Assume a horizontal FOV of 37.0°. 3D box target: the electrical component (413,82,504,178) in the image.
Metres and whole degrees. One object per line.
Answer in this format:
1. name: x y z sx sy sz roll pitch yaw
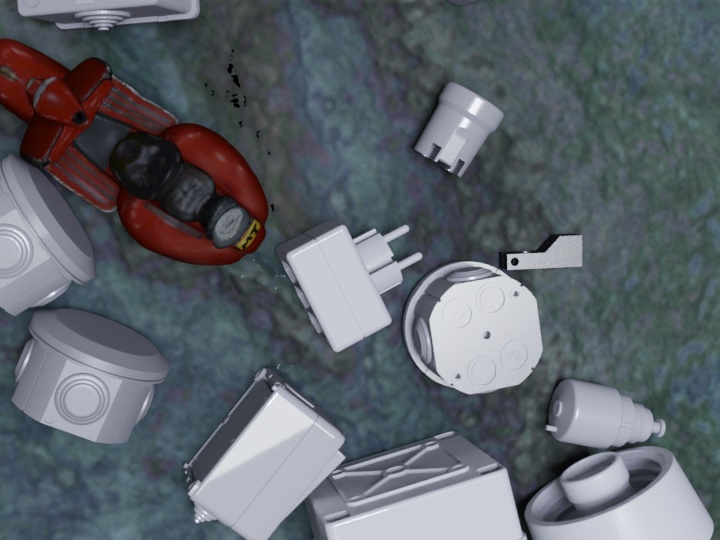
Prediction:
1. electrical component: 0.059 -0.084 0.651 0.040 0.040 0.046 30 95 -13

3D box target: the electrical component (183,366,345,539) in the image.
1. electrical component: -0.059 0.116 0.635 0.061 0.062 0.096 39 87 -13

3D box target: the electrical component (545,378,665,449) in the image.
1. electrical component: 0.158 0.095 0.689 0.078 0.040 0.040 12 93 -13

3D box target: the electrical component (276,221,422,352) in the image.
1. electrical component: 0.000 0.000 0.644 0.077 0.047 0.065 -28 101 -9

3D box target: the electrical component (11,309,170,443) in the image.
1. electrical component: -0.152 0.057 0.601 0.080 0.080 0.051 23 96 -13

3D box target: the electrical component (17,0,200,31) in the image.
1. electrical component: -0.138 -0.179 0.577 0.100 0.048 0.099 -1 97 17

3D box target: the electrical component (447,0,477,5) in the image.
1. electrical component: 0.057 -0.207 0.628 0.054 0.059 0.095 -40 102 -6

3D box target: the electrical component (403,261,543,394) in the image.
1. electrical component: 0.070 0.036 0.659 0.080 0.051 0.080 -1 96 -12

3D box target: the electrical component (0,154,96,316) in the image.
1. electrical component: -0.184 -0.019 0.587 0.051 0.080 0.080 -32 101 -2

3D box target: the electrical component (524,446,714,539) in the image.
1. electrical component: 0.154 0.148 0.662 0.108 0.108 0.060 -26 94 -8

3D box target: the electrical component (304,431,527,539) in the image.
1. electrical component: 0.027 0.144 0.632 0.109 0.109 0.056 -15 96 -10
